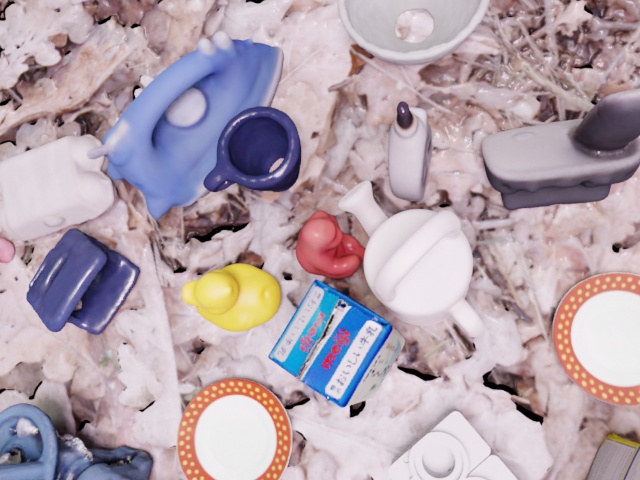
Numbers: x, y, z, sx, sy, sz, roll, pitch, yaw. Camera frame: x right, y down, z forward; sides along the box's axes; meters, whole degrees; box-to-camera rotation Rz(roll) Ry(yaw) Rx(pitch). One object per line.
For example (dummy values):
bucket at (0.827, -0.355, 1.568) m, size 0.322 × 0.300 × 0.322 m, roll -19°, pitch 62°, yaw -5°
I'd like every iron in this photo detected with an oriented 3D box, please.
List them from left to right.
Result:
iron at (-0.147, -0.156, 0.651) m, size 0.118 × 0.141 × 0.258 m, roll 40°, pitch 88°, yaw 17°

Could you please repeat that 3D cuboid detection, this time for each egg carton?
egg carton at (-0.325, -0.062, 0.704) m, size 0.150 × 0.069 × 0.107 m, roll -20°, pitch 74°, yaw 7°

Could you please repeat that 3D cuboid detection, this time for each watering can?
watering can at (0.085, 0.019, 0.537) m, size 0.172 × 0.194 × 0.101 m, roll 26°, pitch 84°, yaw 16°

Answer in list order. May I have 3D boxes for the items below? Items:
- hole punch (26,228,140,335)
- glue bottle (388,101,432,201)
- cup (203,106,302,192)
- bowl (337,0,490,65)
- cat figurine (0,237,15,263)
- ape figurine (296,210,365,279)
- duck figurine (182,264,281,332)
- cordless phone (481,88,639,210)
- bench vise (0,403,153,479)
hole punch at (-0.286, 0.048, 0.661) m, size 0.101 × 0.091 × 0.109 m, roll 30°, pitch 85°, yaw 16°
glue bottle at (0.089, -0.097, 0.573) m, size 0.037 × 0.173 × 0.078 m, roll 11°, pitch 80°, yaw 14°
cup at (-0.068, -0.082, 0.642) m, size 0.118 × 0.095 × 0.091 m, roll -36°, pitch 73°, yaw 2°
bowl at (0.108, -0.266, 0.658) m, size 0.167 × 0.075 × 0.167 m, roll -2°, pitch 77°, yaw 11°
cat figurine at (-0.442, 0.044, 0.679) m, size 0.067 × 0.118 × 0.128 m, roll 9°, pitch 80°, yaw 14°
ape figurine at (0.006, 0.002, 0.610) m, size 0.076 × 0.092 × 0.078 m, roll -14°, pitch 75°, yaw 9°
duck figurine at (-0.099, 0.059, 0.622) m, size 0.104 × 0.086 × 0.077 m, roll -1°, pitch 77°, yaw 12°
cordless phone at (0.232, -0.098, 0.537) m, size 0.147 × 0.185 × 0.094 m, roll -10°, pitch 76°, yaw 10°
bench vise at (-0.276, 0.222, 0.552) m, size 0.207 × 0.220 × 0.121 m, roll -3°, pitch 77°, yaw 11°
